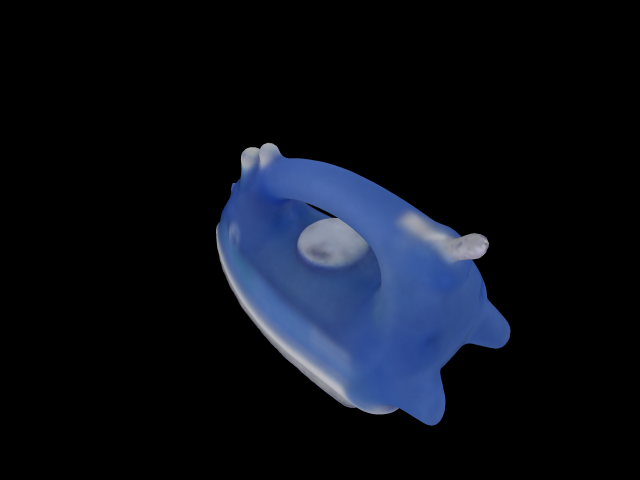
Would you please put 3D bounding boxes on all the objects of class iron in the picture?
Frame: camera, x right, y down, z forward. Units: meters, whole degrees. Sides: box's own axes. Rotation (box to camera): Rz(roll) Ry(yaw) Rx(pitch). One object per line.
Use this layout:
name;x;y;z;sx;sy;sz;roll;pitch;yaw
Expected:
iron;0.004;0.001;0.400;0.257;0.141;0.119;31;51;30
